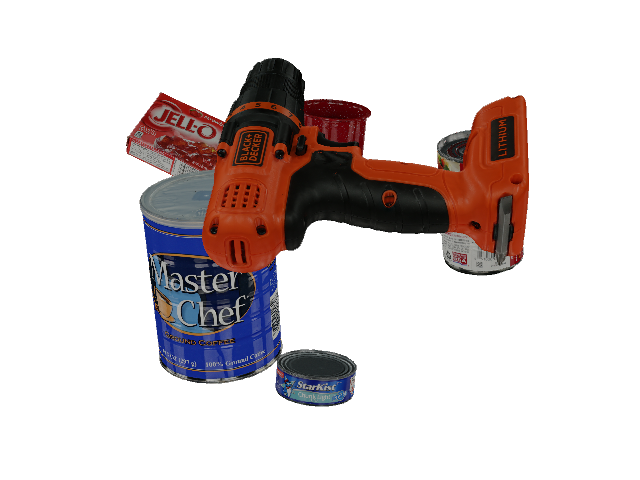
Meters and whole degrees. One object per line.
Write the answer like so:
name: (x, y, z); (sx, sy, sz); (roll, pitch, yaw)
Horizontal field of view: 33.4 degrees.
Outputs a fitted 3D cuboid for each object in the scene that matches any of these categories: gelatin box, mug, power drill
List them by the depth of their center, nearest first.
power drill: (0.030, -0.051, 0.648); (0.188, 0.057, 0.184); (0, 44, 8)
gelatin box: (-0.137, -0.099, 1.055); (0.089, 0.073, 0.030); (26, -41, 1)
mug: (0.019, -0.127, 1.326); (0.093, 0.081, 0.117); (15, 24, 25)

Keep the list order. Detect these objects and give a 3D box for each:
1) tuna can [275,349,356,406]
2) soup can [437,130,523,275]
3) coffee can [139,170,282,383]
tuna can: (-0.005, 0.147, 1.141); (0.086, 0.034, 0.086); (4, 13, -1)
soup can: (0.131, -0.031, 0.867); (0.068, 0.102, 0.068); (-5, 26, 2)
coffee can: (-0.085, 0.027, 0.848); (0.103, 0.140, 0.103); (-2, 25, 1)
